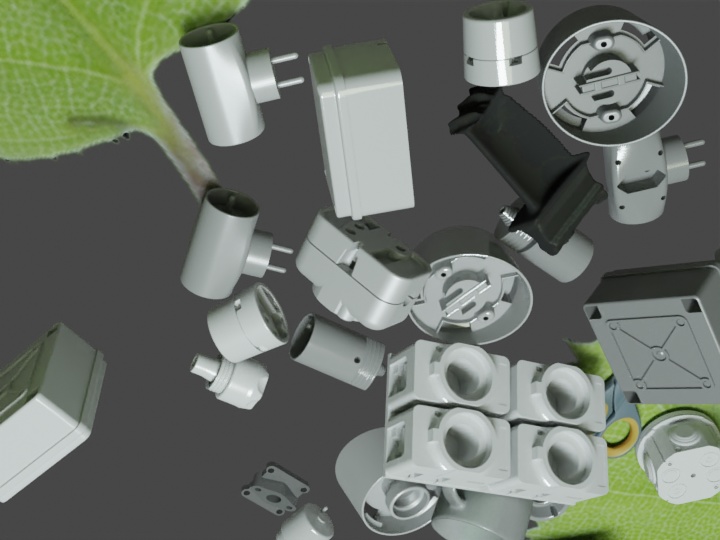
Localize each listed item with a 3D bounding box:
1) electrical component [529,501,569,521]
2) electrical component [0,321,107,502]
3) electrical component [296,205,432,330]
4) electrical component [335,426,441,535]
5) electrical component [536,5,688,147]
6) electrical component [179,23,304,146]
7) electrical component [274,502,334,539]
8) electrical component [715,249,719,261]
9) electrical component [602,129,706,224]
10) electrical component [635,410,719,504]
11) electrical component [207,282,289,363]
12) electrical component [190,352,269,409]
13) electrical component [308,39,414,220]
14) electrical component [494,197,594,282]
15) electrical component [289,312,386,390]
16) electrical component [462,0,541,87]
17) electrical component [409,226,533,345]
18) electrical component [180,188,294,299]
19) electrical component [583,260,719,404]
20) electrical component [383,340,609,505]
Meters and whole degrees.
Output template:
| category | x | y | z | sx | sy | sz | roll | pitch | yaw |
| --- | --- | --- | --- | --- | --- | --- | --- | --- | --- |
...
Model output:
| category | x | y | z | sx | sy | sz | roll | pitch | yaw |
| --- | --- | --- | --- | --- | --- | --- | --- | --- | --- |
| electrical component | 0.169 | 0.202 | 1.012 | 0.055 | 0.047 | 0.055 | -3 | 123 | -5 |
| electrical component | -0.267 | 0.113 | 0.869 | 0.109 | 0.108 | 0.056 | -37 | 116 | 16 |
| electrical component | 0.000 | 0.000 | 0.837 | 0.095 | 0.054 | 0.059 | 39 | 119 | 21 |
| electrical component | 0.034 | 0.195 | 0.997 | 0.099 | 0.064 | 0.099 | -11 | 125 | -16 |
| electrical component | 0.180 | -0.142 | 0.785 | 0.099 | 0.064 | 0.099 | -3 | 122 | -5 |
| electrical component | -0.081 | -0.136 | 0.769 | 0.079 | 0.044 | 0.077 | -13 | 123 | 1 |
| electrical component | -0.060 | 0.255 | 1.023 | 0.040 | 0.040 | 0.078 | 38 | 111 | -26 |
| electrical component | 0.320 | 0.018 | 0.908 | 0.047 | 0.065 | 0.076 | 17 | 148 | -16 |
| electrical component | 0.231 | -0.083 | 0.841 | 0.079 | 0.043 | 0.077 | -13 | 123 | 2 |
| electrical component | 0.304 | 0.176 | 1.009 | 0.080 | 0.051 | 0.080 | -3 | 123 | -5 |
| electrical component | -0.092 | 0.044 | 0.878 | 0.047 | 0.055 | 0.055 | -26 | 122 | 14 |
| electrical component | -0.112 | 0.089 | 0.910 | 0.062 | 0.043 | 0.043 | 25 | 116 | -19 |
| electrical component | 0.001 | -0.102 | 0.781 | 0.057 | 0.078 | 0.113 | -10 | 123 | -4 |
| electrical component | 0.144 | -0.028 | 0.865 | 0.081 | 0.043 | 0.043 | 31 | 114 | -23 |
| electrical component | -0.014 | 0.071 | 0.909 | 0.081 | 0.043 | 0.043 | 25 | 116 | -21 |
| electrical component | 0.100 | -0.163 | 0.769 | 0.055 | 0.055 | 0.047 | -9 | 119 | -1 |
| electrical component | 0.085 | 0.015 | 0.873 | 0.099 | 0.064 | 0.099 | -3 | 123 | -5 |
| electrical component | -0.093 | -0.017 | 0.844 | 0.079 | 0.044 | 0.077 | 14 | 120 | -15 |
| electrical component | 0.257 | 0.053 | 0.883 | 0.109 | 0.056 | 0.108 | -7 | 119 | 45 |
| electrical component | 0.118 | 0.129 | 0.904 | 0.186 | 0.105 | 0.060 | 13 | 155 | -22 |
